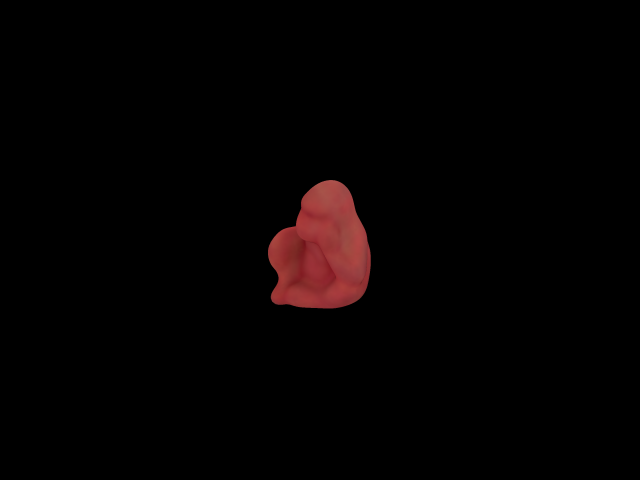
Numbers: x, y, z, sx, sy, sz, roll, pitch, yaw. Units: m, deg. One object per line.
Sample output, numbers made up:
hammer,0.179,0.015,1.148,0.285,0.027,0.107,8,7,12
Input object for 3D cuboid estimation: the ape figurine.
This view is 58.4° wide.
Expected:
ape figurine,0.004,0.001,0.400,0.076,0.092,0.077,-19,36,-29
